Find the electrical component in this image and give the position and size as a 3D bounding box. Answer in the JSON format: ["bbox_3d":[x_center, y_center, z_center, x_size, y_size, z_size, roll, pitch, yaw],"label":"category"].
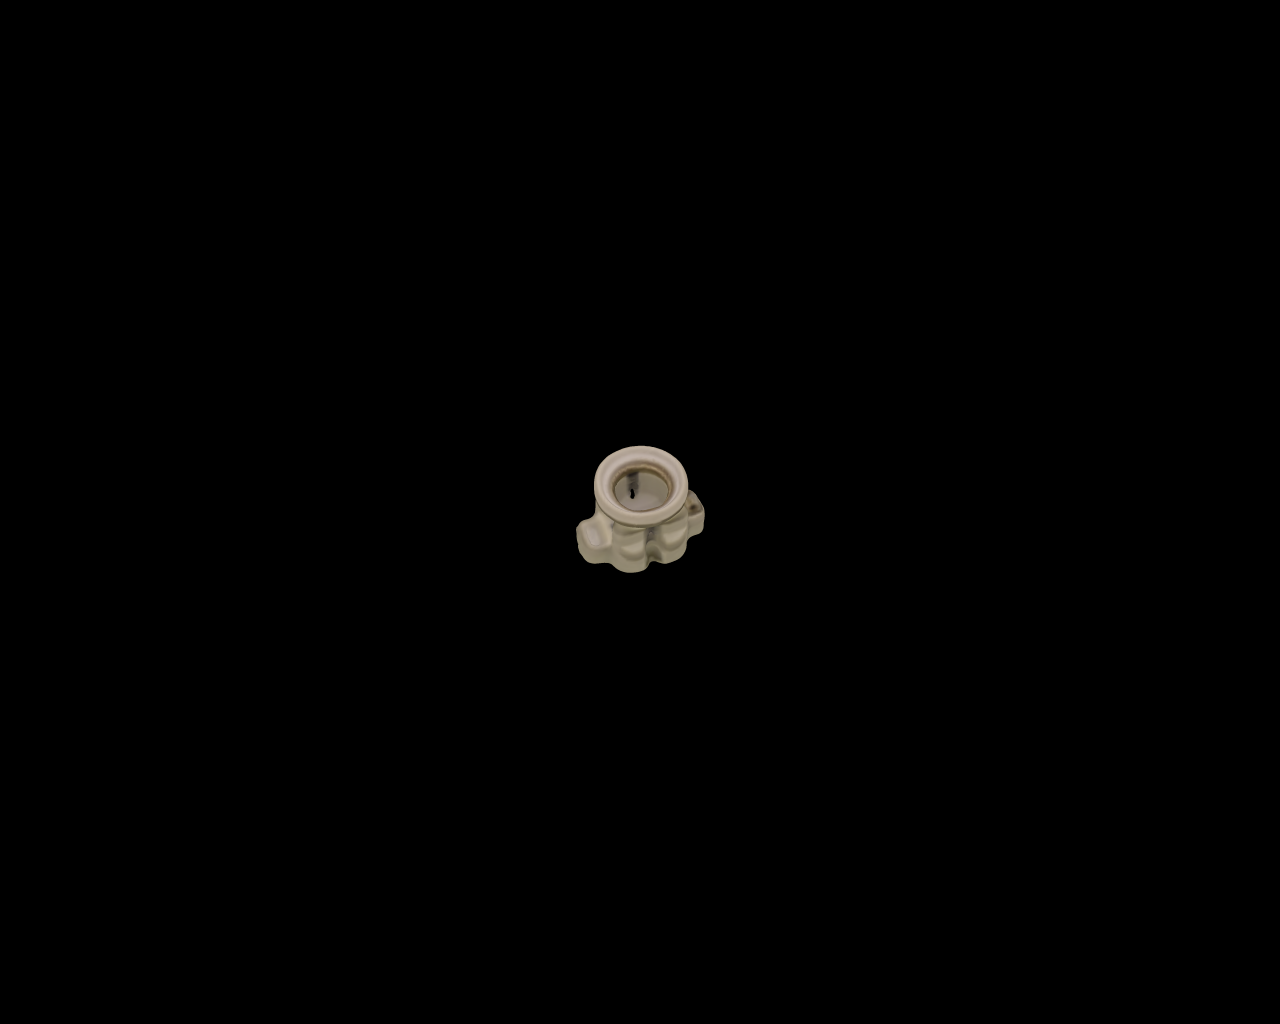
[{"bbox_3d":[0.001,-0.003,0.650,0.078,0.058,0.056,-15,-35,-11],"label":"electrical component"}]
